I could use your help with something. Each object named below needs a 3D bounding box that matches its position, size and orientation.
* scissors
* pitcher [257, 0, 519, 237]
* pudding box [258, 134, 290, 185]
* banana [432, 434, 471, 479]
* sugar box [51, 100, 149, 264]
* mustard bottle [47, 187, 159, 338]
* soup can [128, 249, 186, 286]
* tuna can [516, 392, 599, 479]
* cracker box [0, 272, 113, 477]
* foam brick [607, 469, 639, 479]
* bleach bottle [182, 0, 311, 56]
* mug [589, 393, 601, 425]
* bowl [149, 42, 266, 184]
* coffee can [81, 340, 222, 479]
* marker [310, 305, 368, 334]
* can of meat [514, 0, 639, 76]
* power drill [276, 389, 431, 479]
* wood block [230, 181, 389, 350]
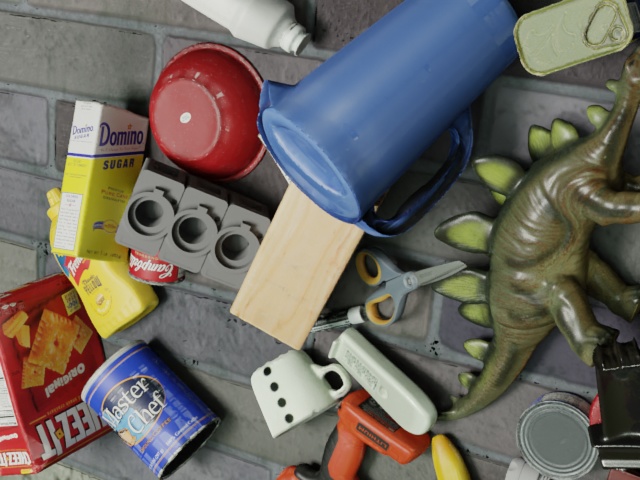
[{"bbox_3d":[0.084,0.027,1.092,0.096,0.016,0.202,64,151,16],"label":"scissors"},{"bbox_3d":[0.076,-0.130,0.981,0.145,0.242,0.149,39,163,31],"label":"pitcher"},{"bbox_3d":[0.001,-0.105,1.139,0.114,0.039,0.090,-32,89,33],"label":"pudding box"},{"bbox_3d":[0.141,0.311,1.173,0.070,0.037,0.198,15,110,22],"label":"banana"},{"bbox_3d":[-0.250,-0.065,1.226,0.048,0.093,0.176,10,90,28],"label":"sugar box"},{"bbox_3d":[-0.280,0.020,1.313,0.096,0.058,0.191,-35,85,39],"label":"mustard bottle"},{"bbox_3d":[-0.185,-0.006,1.250,0.069,0.068,0.102,18,110,23],"label":"soup can"},{"bbox_3d":[0.246,0.199,1.088,0.086,0.033,0.086,8,107,27],"label":"tuna can"},{"bbox_3d":[-0.343,0.161,1.323,0.072,0.163,0.214,-9,98,32],"label":"cracker box"},{"bbox_3d":[0.309,0.236,1.039,0.053,0.078,0.051,19,110,21],"label":"foam brick"},{"bbox_3d":[-0.113,-0.279,1.132,0.251,0.102,0.068,36,126,9],"label":"bleach bottle"},{"bbox_3d":[0.312,0.172,1.017,0.093,0.081,0.117,-33,86,31],"label":"mug"},{"bbox_3d":[-0.136,-0.138,1.195,0.162,0.055,0.162,7,106,26],"label":"bowl"},{"bbox_3d":[-0.204,0.205,1.295,0.140,0.102,0.103,43,119,12],"label":"coffee can"},{"bbox_3d":[-0.002,0.095,1.204,0.121,0.020,0.020,-16,95,31],"label":"marker"},{"bbox_3d":[0.238,-0.189,0.961,0.102,0.083,0.057,-16,95,31],"label":"can of meat"},{"bbox_3d":[0.050,0.277,1.202,0.184,0.057,0.188,35,117,17],"label":"power drill"},{"bbox_3d":[-0.008,0.001,1.114,0.090,0.090,0.206,29,125,2],"label":"wood block"}]
